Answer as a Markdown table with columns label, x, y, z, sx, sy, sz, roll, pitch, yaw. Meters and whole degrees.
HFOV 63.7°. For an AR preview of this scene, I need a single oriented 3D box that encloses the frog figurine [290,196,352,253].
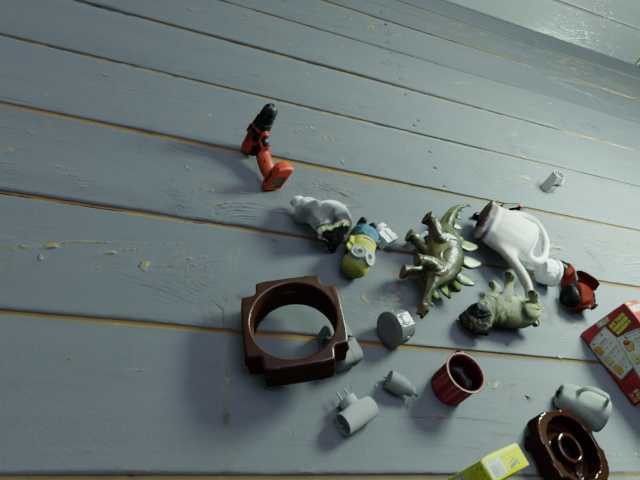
| label | x | y | z | sx | sy | sz | roll | pitch | yaw |
| --- | --- | --- | --- | --- | --- | --- | --- | --- | --- |
| frog figurine | 0.004 | -0.066 | 1.301 | 0.136 | 0.122 | 0.162 | 29 | 21 | -50 |

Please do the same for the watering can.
| label | x | y | z | sx | sy | sz | roll | pitch | yaw |
| --- | --- | --- | --- | --- | --- | --- | --- | --- | --- |
| watering can | 0.544 | 0.011 | 1.467 | 0.225 | 0.101 | 0.355 | 28 | 44 | 7 |
